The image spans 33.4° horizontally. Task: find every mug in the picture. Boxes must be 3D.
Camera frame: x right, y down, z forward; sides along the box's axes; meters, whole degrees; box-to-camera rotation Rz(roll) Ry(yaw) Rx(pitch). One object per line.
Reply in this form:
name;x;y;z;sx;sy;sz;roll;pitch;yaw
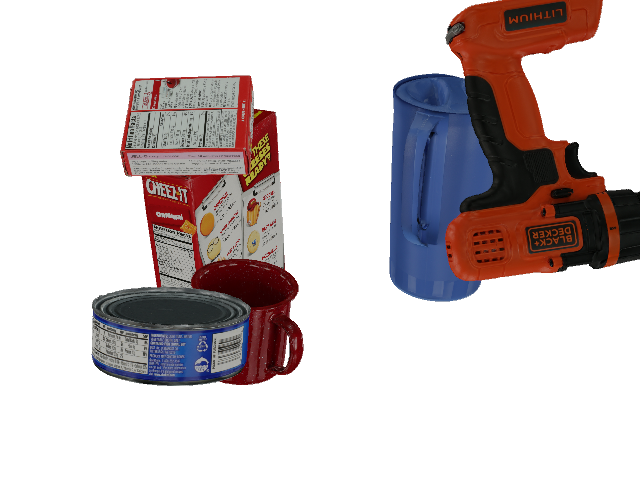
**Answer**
mug;-0.060;0.077;0.929;0.117;0.081;0.093;25;31;34

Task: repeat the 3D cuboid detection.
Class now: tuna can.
tuna can;-0.082;0.051;0.583;0.086;0.034;0.086;4;10;-1

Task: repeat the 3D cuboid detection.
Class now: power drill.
power drill;0.166;-0.072;0.723;0.184;0.187;0.057;-9;-1;-3

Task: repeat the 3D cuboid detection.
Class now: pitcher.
pitcher;0.134;-0.054;1.193;0.149;0.243;0.145;-6;28;-17

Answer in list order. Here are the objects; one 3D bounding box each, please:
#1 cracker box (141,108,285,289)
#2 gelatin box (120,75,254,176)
cracker box;-0.108;-0.014;1.128;0.072;0.214;0.164;13;35;25
gelatin box;-0.093;-0.081;0.754;0.089;0.073;0.030;-2;-38;2
